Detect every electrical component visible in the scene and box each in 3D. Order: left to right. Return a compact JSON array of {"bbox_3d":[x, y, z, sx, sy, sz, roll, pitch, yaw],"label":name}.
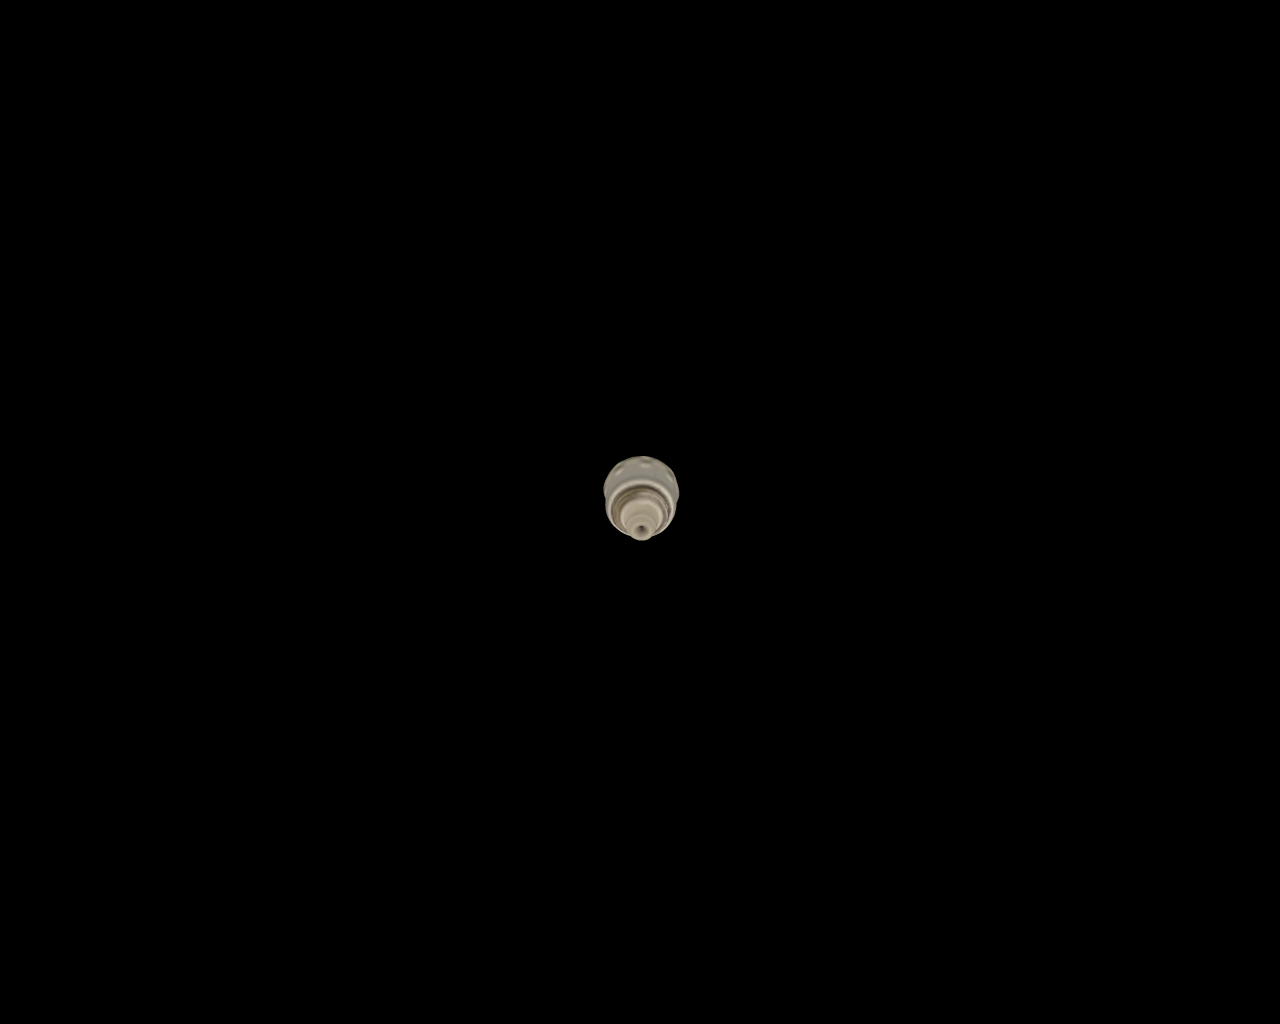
[{"bbox_3d":[0.001,-0.003,0.650,0.048,0.048,0.062,0,28,0],"label":"electrical component"}]
